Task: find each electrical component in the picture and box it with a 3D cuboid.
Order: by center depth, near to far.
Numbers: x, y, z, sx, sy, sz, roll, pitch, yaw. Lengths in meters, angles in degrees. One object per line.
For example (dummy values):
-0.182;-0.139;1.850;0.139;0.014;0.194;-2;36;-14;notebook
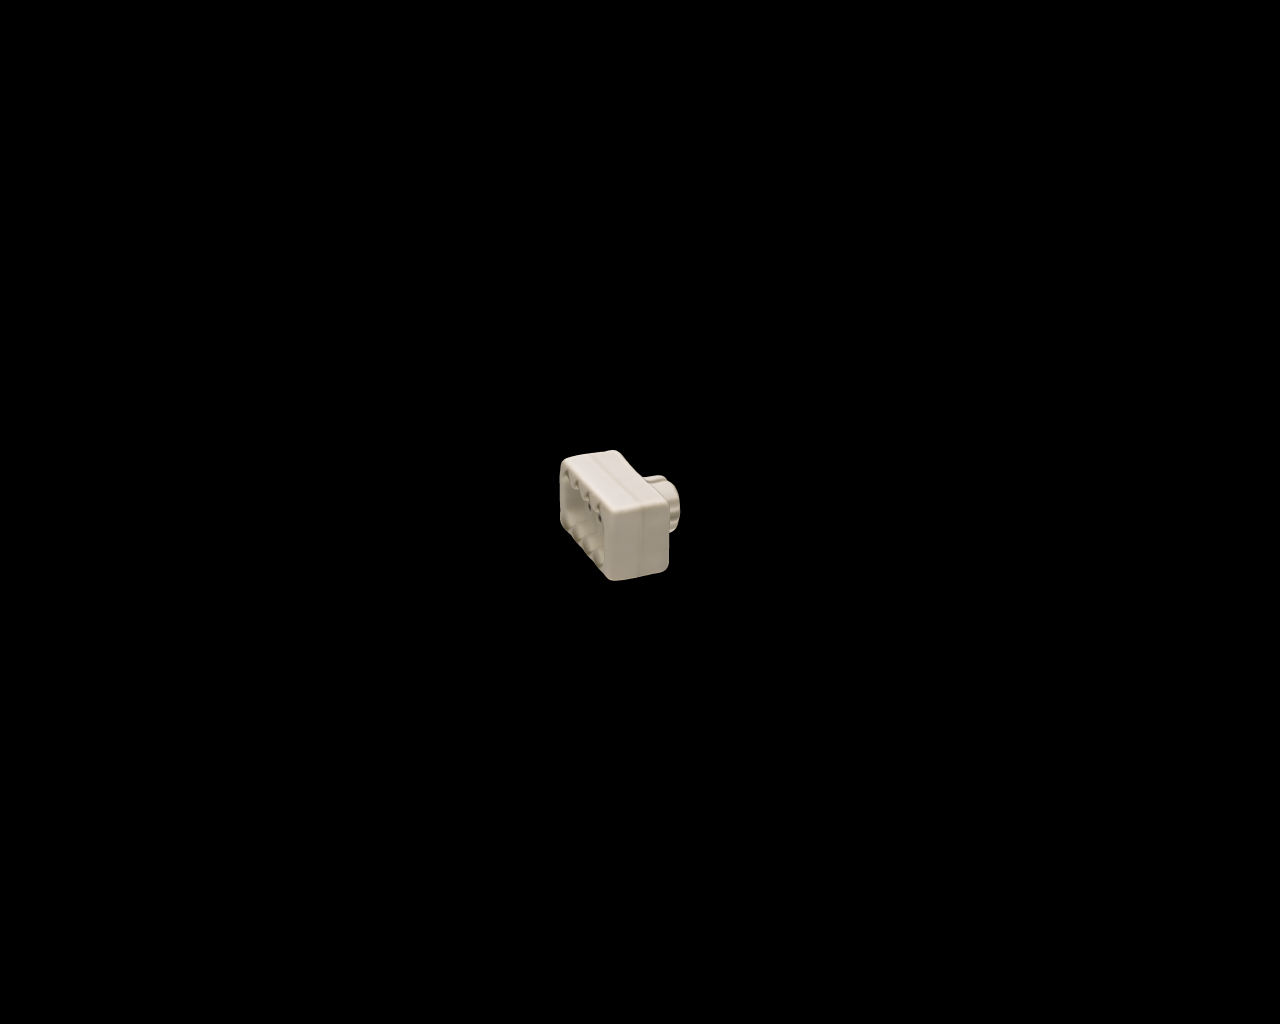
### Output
0.001;-0.003;0.650;0.076;0.047;0.083;-11;29;-21;electrical component
